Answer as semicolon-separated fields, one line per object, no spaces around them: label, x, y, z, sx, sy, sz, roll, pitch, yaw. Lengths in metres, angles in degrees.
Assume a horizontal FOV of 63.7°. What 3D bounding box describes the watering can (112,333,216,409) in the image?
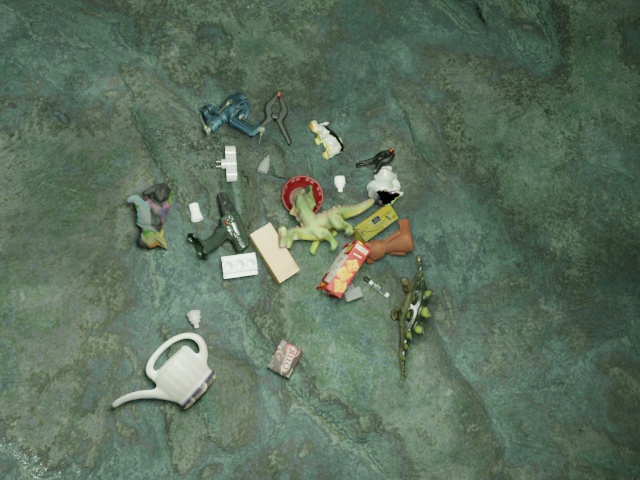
watering can;-0.505;0.483;1.745;0.224;0.351;0.103;44;-16;-3

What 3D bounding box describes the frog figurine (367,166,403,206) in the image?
frog figurine;0.252;-0.218;2.054;0.137;0.163;0.119;-8;-43;-5

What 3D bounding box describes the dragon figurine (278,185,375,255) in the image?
dragon figurine;0.006;-0.096;1.917;0.415;0.240;0.122;-45;21;-18
